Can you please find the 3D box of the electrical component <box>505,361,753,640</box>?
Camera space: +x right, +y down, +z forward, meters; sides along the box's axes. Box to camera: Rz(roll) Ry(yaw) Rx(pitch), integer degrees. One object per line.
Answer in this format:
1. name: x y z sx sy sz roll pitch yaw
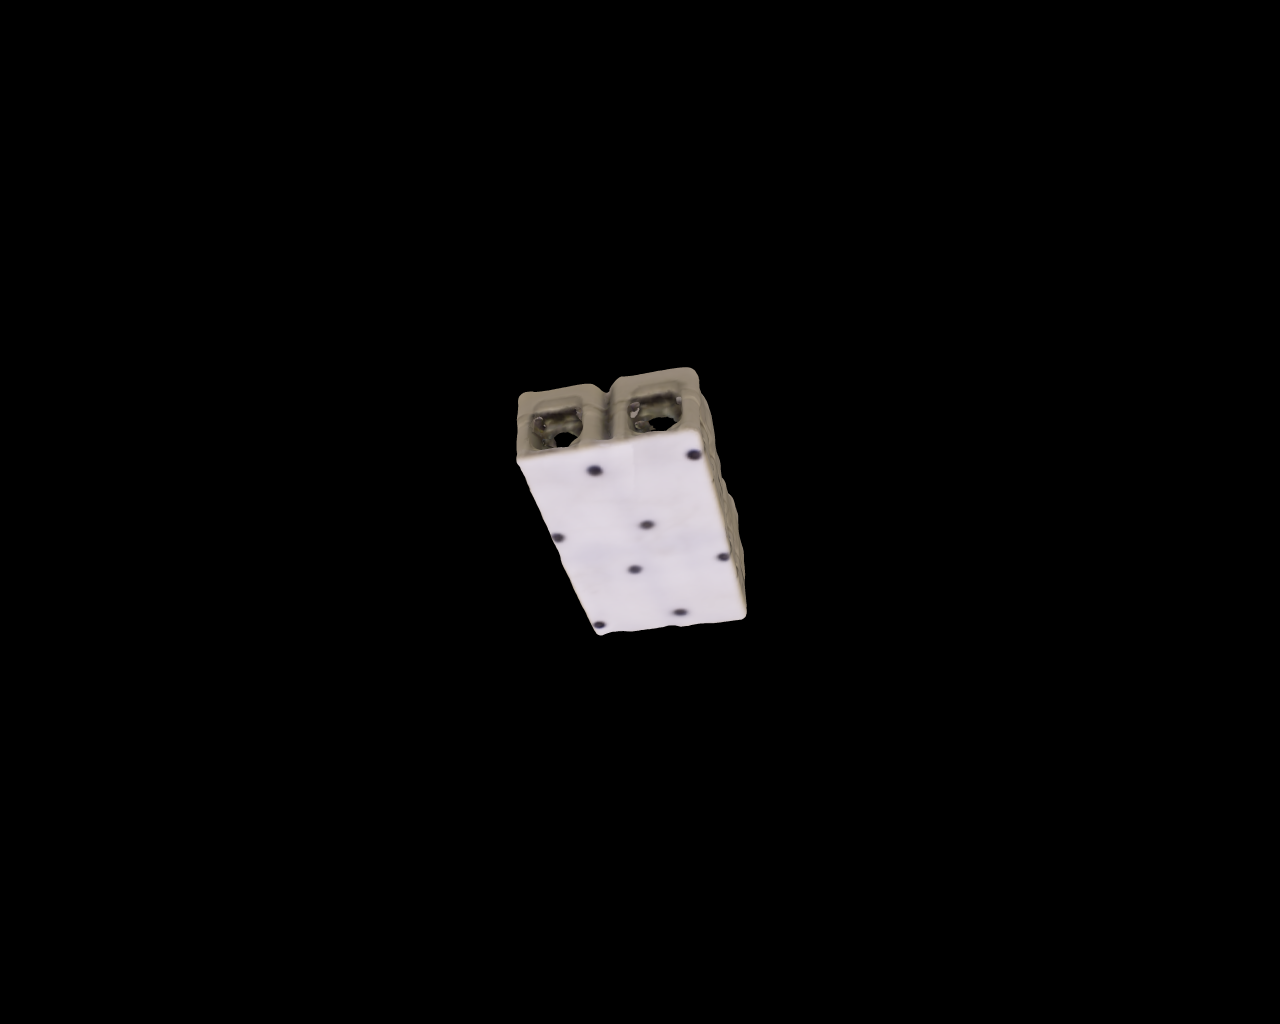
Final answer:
1. electrical component: 0.001 -0.003 0.650 0.105 0.060 0.186 -8 -39 10
